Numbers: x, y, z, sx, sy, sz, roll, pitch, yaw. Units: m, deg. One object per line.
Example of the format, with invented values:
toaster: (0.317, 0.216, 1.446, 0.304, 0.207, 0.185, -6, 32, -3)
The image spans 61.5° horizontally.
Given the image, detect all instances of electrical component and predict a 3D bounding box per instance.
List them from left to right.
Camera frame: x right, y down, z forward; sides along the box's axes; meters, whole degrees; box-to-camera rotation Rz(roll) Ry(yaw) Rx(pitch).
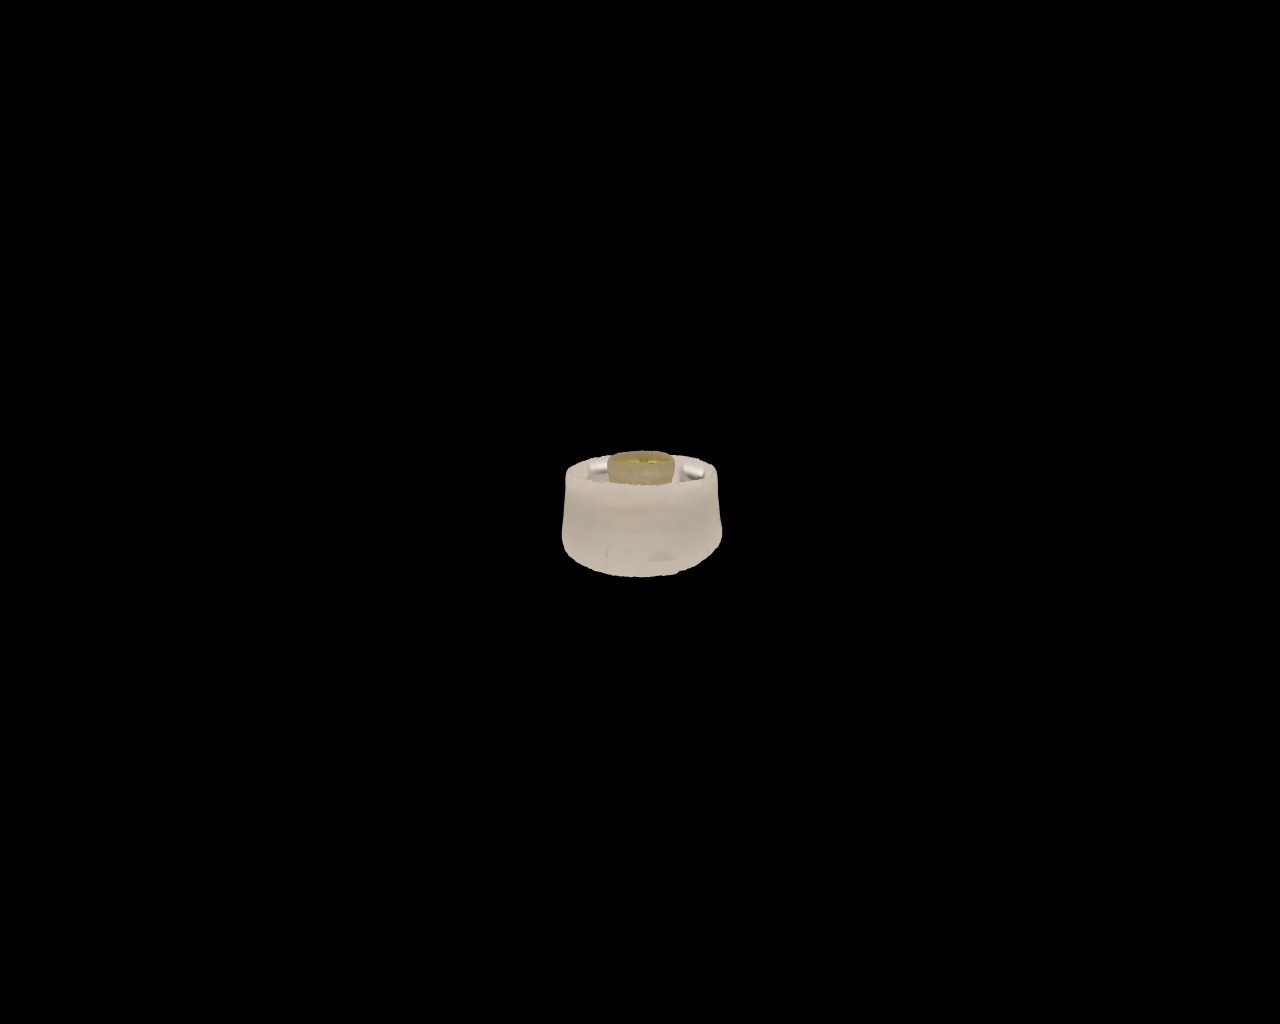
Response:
electrical component: (0.001, -0.003, 0.650, 0.099, 0.064, 0.099, 0, 14, 0)
